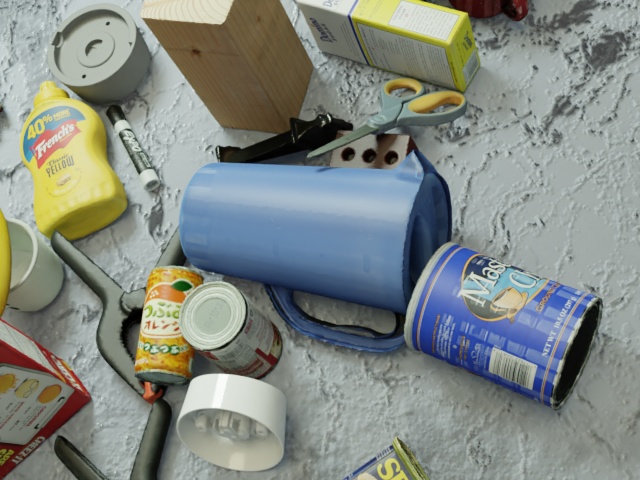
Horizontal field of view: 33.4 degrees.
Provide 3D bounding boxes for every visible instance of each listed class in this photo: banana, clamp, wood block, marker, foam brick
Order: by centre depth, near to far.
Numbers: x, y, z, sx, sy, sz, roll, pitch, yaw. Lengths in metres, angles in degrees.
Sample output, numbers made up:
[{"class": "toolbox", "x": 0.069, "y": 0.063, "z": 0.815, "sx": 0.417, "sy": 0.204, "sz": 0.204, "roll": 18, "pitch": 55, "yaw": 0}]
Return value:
[{"class": "clamp", "x": -0.172, "y": 0.233, "z": 0.993, "sx": 0.120, "sy": 0.039, "sz": 0.171, "roll": -32, "pitch": 66, "yaw": 8}, {"class": "banana", "x": -0.334, "y": 0.026, "z": 1.048, "sx": 0.070, "sy": 0.037, "sz": 0.198, "roll": -5, "pitch": 67, "yaw": 14}, {"class": "foam brick", "x": 0.054, "y": -0.071, "z": 1.049, "sx": 0.078, "sy": 0.051, "sz": 0.053, "roll": 6, "pitch": 68, "yaw": 20}, {"class": "wood block", "x": -0.086, "y": -0.196, "z": 1.063, "sx": 0.091, "sy": 0.206, "sz": 0.090, "roll": 9, "pitch": 70, "yaw": 20}, {"class": "clamp", "x": -0.192, "y": 0.062, "z": 1.073, "sx": 0.164, "sy": 0.036, "sz": 0.210, "roll": -7, "pitch": 67, "yaw": 5}, {"class": "marker", "x": -0.206, "y": -0.103, "z": 1.166, "sx": 0.020, "sy": 0.020, "sz": 0.121, "roll": -32, "pitch": 61, "yaw": 2}]

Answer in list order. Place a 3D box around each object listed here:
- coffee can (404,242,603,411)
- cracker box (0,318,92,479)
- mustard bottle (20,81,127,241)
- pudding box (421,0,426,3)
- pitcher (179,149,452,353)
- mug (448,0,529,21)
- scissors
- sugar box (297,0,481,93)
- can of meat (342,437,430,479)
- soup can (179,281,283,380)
[{"class": "coffee can", "x": 0.158, "y": 0.073, "z": 0.922, "sx": 0.140, "sy": 0.102, "sz": 0.102, "roll": 22, "pitch": 75, "yaw": 25}, {"class": "cracker box", "x": -0.337, "y": 0.147, "z": 0.984, "sx": 0.164, "sy": 0.213, "sz": 0.072, "roll": -41, "pitch": 59, "yaw": -4}, {"class": "mustard bottle", "x": -0.277, "y": -0.097, "z": 1.164, "sx": 0.096, "sy": 0.058, "sz": 0.192, "roll": -27, "pitch": 61, "yaw": 9}, {"class": "pudding box", "x": 0.099, "y": -0.283, "z": 1.106, "sx": 0.039, "sy": 0.090, "sz": 0.113, "roll": 27, "pitch": 77, "yaw": 14}, {"class": "pitcher", "x": -0.007, "y": 0.001, "z": 1.003, "sx": 0.243, "sy": 0.145, "sz": 0.149, "roll": 7, "pitch": 56, "yaw": 24}, {"class": "mug", "x": 0.172, "y": -0.269, "z": 1.079, "sx": 0.093, "sy": 0.081, "sz": 0.117, "roll": -37, "pitch": 73, "yaw": -2}, {"class": "scissors", "x": 0.051, "y": -0.122, "z": 1.039, "sx": 0.201, "sy": 0.016, "sz": 0.096, "roll": -16, "pitch": 39, "yaw": -27}, {"class": "sugar box", "x": 0.070, "y": -0.211, "z": 1.084, "sx": 0.176, "sy": 0.093, "sz": 0.048, "roll": 24, "pitch": 74, "yaw": 25}, {"class": "can of meat", "x": 0.061, "y": 0.235, "z": 0.908, "sx": 0.084, "sy": 0.057, "sz": 0.102, "roll": -35, "pitch": 61, "yaw": 3}, {"class": "soup can", "x": -0.082, "y": 0.086, "z": 0.993, "sx": 0.068, "sy": 0.102, "sz": 0.068, "roll": -7, "pitch": 65, "yaw": 15}]
